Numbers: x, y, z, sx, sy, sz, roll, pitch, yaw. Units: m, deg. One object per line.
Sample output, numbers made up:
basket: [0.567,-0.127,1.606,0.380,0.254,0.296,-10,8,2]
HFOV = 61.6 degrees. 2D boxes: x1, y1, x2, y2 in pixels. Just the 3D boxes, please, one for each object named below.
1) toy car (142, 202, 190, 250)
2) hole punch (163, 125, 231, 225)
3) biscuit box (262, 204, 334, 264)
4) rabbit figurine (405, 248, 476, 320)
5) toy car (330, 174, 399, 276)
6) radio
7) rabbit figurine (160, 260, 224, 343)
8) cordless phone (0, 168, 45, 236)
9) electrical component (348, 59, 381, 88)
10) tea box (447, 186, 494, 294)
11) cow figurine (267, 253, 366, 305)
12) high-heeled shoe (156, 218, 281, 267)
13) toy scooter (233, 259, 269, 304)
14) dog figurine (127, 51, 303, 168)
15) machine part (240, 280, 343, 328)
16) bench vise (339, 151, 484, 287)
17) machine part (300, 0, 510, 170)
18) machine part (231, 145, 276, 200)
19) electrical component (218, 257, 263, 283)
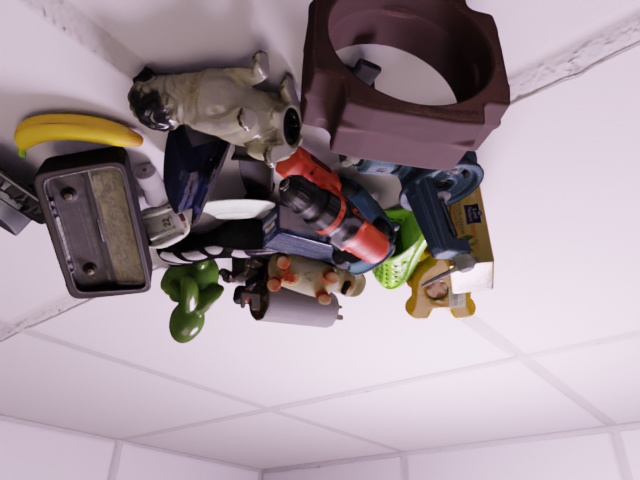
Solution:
toy car: [-0.311,-0.014,0.939,0.202,0.056,0.073,-15,104,29]
hole punch: [-0.189,-0.104,0.777,0.092,0.116,0.142,21,143,-15]
biscuit box: [-0.002,-0.003,0.957,0.202,0.059,0.063,15,145,-31]
rabbit figurine: [0.210,0.051,0.987,0.122,0.173,0.162,-10,102,15]
toy car: [0.061,-0.029,0.882,0.109,0.161,0.103,-37,171,27]
radio: [-0.346,-0.022,0.835,0.131,0.073,0.229,-8,119,-10]
rabbit figurine: [-0.248,0.118,1.072,0.121,0.170,0.159,18,145,-26]
cordless phone: [-0.448,-0.097,0.844,0.184,0.089,0.146,-22,141,14]
electrical component: [0.032,-0.193,0.681,0.075,0.048,0.119,14,145,-20]
tea box: [0.228,-0.013,0.848,0.068,0.170,0.098,-7,146,13]
cow figurine: [-0.005,0.067,1.028,0.195,0.127,0.085,15,106,-13]
high-heeled shoe: [-0.183,0.024,0.995,0.249,0.086,0.145,14,139,0]
toy scooter: [-0.100,0.101,1.132,0.135,0.075,0.184,13,149,-17]
dog figurine: [-0.134,-0.163,0.711,0.191,0.121,0.172,4,153,27]
machine part: [-0.049,0.127,1.055,0.243,0.079,0.079,13,147,-34]
bench vise: [0.139,-0.067,0.719,0.223,0.241,0.129,6,148,-39]
machine part: [0.083,-0.177,0.561,0.201,0.201,0.087,7,150,-10]
machine part: [-0.094,-0.112,0.827,0.084,0.039,0.138,0,147,-7]
electrical component: [-0.150,0.045,1.036,0.102,0.078,0.045,-25,147,38]
